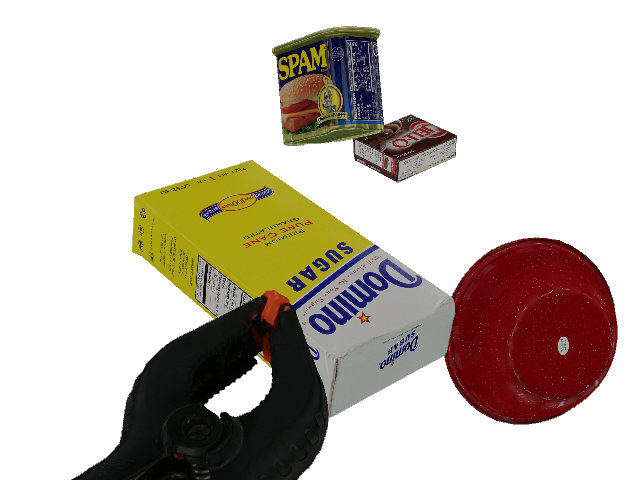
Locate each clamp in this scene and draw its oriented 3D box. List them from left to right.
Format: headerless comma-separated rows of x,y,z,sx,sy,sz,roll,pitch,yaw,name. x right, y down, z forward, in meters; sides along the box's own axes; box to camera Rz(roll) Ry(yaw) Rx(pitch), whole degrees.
-0.037,0.088,0.393,0.120,0.039,0.171,24,49,17,clamp

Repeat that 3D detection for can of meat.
0.007,-0.127,0.897,0.057,0.084,0.102,-5,0,-37,can of meat

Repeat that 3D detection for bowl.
0.185,0.081,0.879,0.162,0.162,0.055,0,7,-16,bowl

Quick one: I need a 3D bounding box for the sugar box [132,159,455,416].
-0.019,0.019,0.600,0.093,0.048,0.176,-22,42,-38,sugar box

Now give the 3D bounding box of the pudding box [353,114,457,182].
0.114,-0.125,1.439,0.113,0.039,0.090,-27,39,-31,pudding box
